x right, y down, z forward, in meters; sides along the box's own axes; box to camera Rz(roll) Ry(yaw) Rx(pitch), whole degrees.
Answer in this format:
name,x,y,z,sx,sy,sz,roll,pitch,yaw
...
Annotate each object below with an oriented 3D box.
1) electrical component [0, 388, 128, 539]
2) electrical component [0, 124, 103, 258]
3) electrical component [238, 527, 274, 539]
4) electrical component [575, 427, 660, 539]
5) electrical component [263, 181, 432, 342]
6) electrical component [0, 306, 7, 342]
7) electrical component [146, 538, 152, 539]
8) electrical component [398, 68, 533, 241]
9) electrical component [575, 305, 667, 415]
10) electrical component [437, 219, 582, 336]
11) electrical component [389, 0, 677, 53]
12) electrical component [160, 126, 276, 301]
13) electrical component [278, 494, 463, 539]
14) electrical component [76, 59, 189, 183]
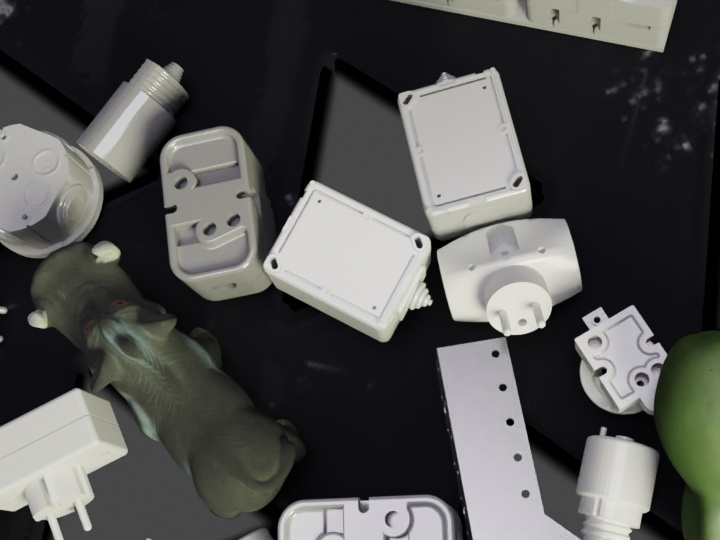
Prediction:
name,x,y,z,sx,sy,sz,roll,pitch,yaw
electrical component,-0.184,0.125,0.645,0.083,0.047,0.075,-27,70,2
electrical component,-0.214,-0.052,0.703,0.080,0.051,0.080,-3,73,10
electrical component,-0.059,0.176,0.610,0.040,0.040,0.046,-32,75,0
electrical component,0.137,0.126,0.585,0.040,0.040,0.078,12,76,14
electrical component,0.000,0.000,0.643,0.096,0.061,0.061,27,80,10
electrical component,-0.263,0.031,0.685,0.074,0.052,0.138,9,84,-31
electrical component,-0.123,0.196,0.616,0.040,0.040,0.078,17,78,16
electrical component,0.063,-0.073,0.649,0.062,0.061,0.096,-15,71,7
electrical component,0.147,0.053,0.597,0.048,0.055,0.066,-31,70,1
electrical component,0.088,0.010,0.617,0.077,0.043,0.079,-14,34,7
electrical component,0.114,-0.216,0.683,0.186,0.060,0.105,15,77,15
electrical component,-0.086,-0.032,0.667,0.054,0.059,0.095,-11,72,8
electrical component,0.008,0.154,0.592,0.095,0.059,0.053,-5,73,10
electrical component,-0.144,-0.103,0.709,0.043,0.043,0.081,34,83,18
